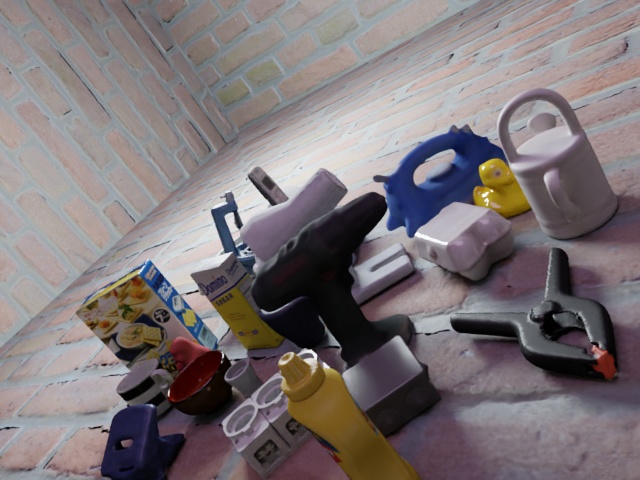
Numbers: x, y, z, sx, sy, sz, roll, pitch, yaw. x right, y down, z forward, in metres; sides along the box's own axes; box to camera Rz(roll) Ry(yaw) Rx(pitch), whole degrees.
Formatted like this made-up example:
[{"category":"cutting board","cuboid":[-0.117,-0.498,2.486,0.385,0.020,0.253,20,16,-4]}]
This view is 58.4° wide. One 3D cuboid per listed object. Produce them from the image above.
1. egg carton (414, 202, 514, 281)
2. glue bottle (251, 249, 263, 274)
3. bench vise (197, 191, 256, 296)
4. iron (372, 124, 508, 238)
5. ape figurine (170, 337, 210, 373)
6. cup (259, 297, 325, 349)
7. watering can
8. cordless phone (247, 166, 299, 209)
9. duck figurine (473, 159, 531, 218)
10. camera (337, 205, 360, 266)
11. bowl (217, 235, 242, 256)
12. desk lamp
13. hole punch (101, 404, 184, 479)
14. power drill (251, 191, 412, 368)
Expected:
[{"category":"egg carton","cuboid":[0.205,0.000,0.831,0.107,0.069,0.150,-39,20,-10]},{"category":"glue bottle","cuboid":[-0.081,0.053,1.014,0.078,0.173,0.037,-42,21,-18]},{"category":"bench vise","cuboid":[-0.166,0.026,1.143,0.208,0.220,0.121,-42,21,-18]},{"category":"iron","cuboid":[0.212,-0.120,0.985,0.258,0.142,0.118,-39,20,-10]},{"category":"ape figurine","cuboid":[-0.230,0.211,1.015,0.076,0.092,0.077,-40,21,-14]},{"category":"cup","cuboid":[-0.024,0.119,0.888,0.117,0.095,0.092,-17,27,40]},{"category":"watering can","cuboid":[0.297,-0.109,0.746,0.101,0.194,0.172,-32,20,9]},{"category":"cordless phone","cuboid":[-0.096,-0.123,1.419,0.094,0.185,0.147,-24,23,28]},{"category":"duck figurine","cuboid":[0.276,-0.086,0.888,0.078,0.086,0.104,-46,22,-26]},{"category":"camera","cuboid":[-0.003,0.003,1.109,0.136,0.101,0.143,-27,21,21]},{"category":"bowl","cuboid":[-0.163,0.041,1.318,0.167,0.075,0.167,-30,20,13]},{"category":"desk lamp","cuboid":[0.008,0.003,0.924,0.203,0.214,0.118,-32,20,8]},{"category":"hole punch","cuboid":[-0.276,0.312,0.860,0.108,0.091,0.101,-23,23,31]},{"category":"power drill","cuboid":[0.032,0.063,0.760,0.229,0.209,0.075,-26,22,23]}]
